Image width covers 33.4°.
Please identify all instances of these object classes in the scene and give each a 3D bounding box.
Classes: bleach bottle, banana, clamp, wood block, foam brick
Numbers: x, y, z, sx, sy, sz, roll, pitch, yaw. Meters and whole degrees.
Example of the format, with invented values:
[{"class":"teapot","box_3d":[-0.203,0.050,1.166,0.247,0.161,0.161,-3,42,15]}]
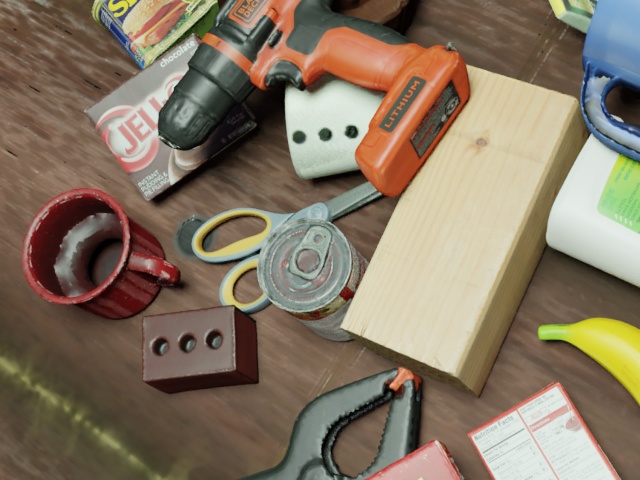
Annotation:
[{"class":"bleach bottle","box_3d":[0.285,0.008,0.708,0.251,0.068,0.102,25,69,19]},{"class":"banana","box_3d":[0.224,0.124,0.707,0.070,0.037,0.198,-39,63,22]},{"class":"clamp","box_3d":[0.009,0.184,0.756,0.210,0.036,0.165,-46,67,3]},{"class":"wood block","box_3d":[0.107,-0.005,0.756,0.091,0.090,0.206,22,81,24]},{"class":"foam brick","box_3d":[-0.091,0.084,0.813,0.078,0.051,0.053,-9,70,15]}]

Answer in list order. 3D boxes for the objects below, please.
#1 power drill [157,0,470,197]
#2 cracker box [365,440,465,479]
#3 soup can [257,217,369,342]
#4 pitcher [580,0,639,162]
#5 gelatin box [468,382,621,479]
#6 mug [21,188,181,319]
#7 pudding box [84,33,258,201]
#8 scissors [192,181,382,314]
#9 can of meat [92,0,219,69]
[{"class":"power drill","box_3d":[-0.006,-0.108,0.746,0.188,0.057,0.184,34,87,24]},{"class":"cracker box","box_3d":[0.061,0.260,0.676,0.164,0.072,0.214,-30,76,3]},{"class":"soup can","box_3d":[0.004,0.031,0.771,0.069,0.102,0.068,-6,71,17]},{"class":"pitcher","box_3d":[0.295,-0.111,0.674,0.243,0.149,0.144,30,44,21]},{"class":"gelatin box","box_3d":[0.154,0.152,0.722,0.073,0.030,0.089,-32,66,8]},{"class":"mug","box_3d":[-0.164,0.017,0.842,0.117,0.081,0.093,7,75,21]},{"class":"pudding box","box_3d":[-0.120,-0.099,0.870,0.113,0.039,0.090,-34,96,4]},{"class":"scissors","box_3d":[-0.005,0.001,0.831,0.202,0.016,0.096,-11,72,16]},{"class":"can of meat","box_3d":[-0.130,-0.194,0.915,0.102,0.057,0.084,-42,68,2]}]
